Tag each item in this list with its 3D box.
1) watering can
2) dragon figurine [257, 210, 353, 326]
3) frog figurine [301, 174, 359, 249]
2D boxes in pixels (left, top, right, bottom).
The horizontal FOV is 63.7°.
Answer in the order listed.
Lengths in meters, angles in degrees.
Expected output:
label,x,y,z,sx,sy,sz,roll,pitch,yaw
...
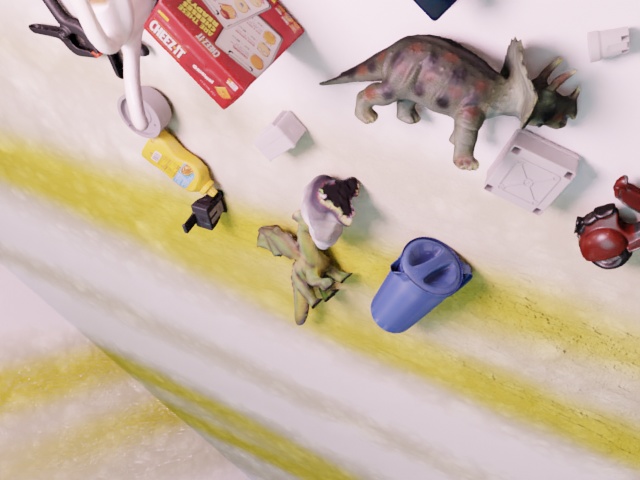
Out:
label,x,y,z,sx,sy,sz,roll,pitch,yaw
watering can,-0.336,-0.379,0.869,0.104,0.230,0.339,-2,133,9
dragon figurine,-0.061,0.057,1.269,0.244,0.124,0.402,47,139,8
frog figurine,0.003,-0.053,1.062,0.122,0.140,0.156,4,151,-27
